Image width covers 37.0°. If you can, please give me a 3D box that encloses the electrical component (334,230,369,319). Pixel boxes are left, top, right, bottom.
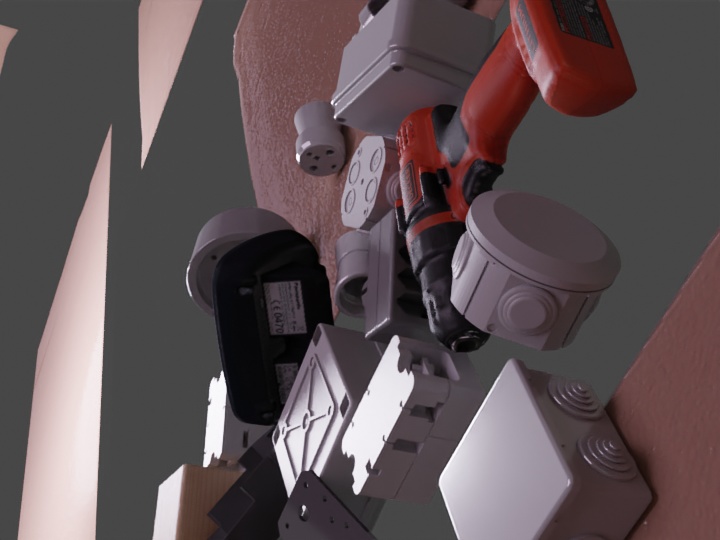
[{"bbox_3d":[0.000,0.000,0.814,0.065,0.044,0.044,-99,30,-53],"label":"electrical component"}]

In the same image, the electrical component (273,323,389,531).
[{"bbox_3d":[-0.012,0.111,0.755,0.108,0.056,0.108,-117,45,-59],"label":"electrical component"}]

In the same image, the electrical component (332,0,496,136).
[{"bbox_3d":[0.036,-0.138,0.756,0.113,0.078,0.057,-30,47,62],"label":"electrical component"}]

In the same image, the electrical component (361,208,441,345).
[{"bbox_3d":[0.025,0.014,0.732,0.076,0.047,0.083,139,139,-56],"label":"electrical component"}]

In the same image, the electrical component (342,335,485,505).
[{"bbox_3d":[0.035,0.092,0.650,0.050,0.056,0.089,-111,39,-55],"label":"electrical component"}]

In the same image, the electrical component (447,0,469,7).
[{"bbox_3d":[0.057,-0.195,0.799,0.061,0.035,0.035,126,150,-48],"label":"electrical component"}]

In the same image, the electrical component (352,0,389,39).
[{"bbox_3d":[0.018,-0.186,0.877,0.066,0.048,0.055,-99,23,-45],"label":"electrical component"}]

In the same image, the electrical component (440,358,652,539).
[{"bbox_3d":[0.087,0.106,0.520,0.099,0.048,0.099,-109,38,-54],"label":"electrical component"}]

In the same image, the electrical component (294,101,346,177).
[{"bbox_3d":[-0.036,-0.118,0.968,0.045,0.045,0.055,125,150,-43],"label":"electrical component"}]

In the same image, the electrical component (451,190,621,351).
[{"bbox_3d":[0.087,-0.002,0.547,0.080,0.080,0.051,-106,31,-52],"label":"electrical component"}]

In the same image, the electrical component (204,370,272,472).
[{"bbox_3d":[-0.103,0.136,0.965,0.050,0.056,0.089,132,145,-50],"label":"electrical component"}]

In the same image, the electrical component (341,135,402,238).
[{"bbox_3d":[0.024,-0.057,0.774,0.080,0.051,0.080,-166,90,-69],"label":"electrical component"}]

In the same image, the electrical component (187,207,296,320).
[{"bbox_3d":[-0.102,-0.008,0.988,0.060,0.108,0.108,-95,27,-53],"label":"electrical component"}]
